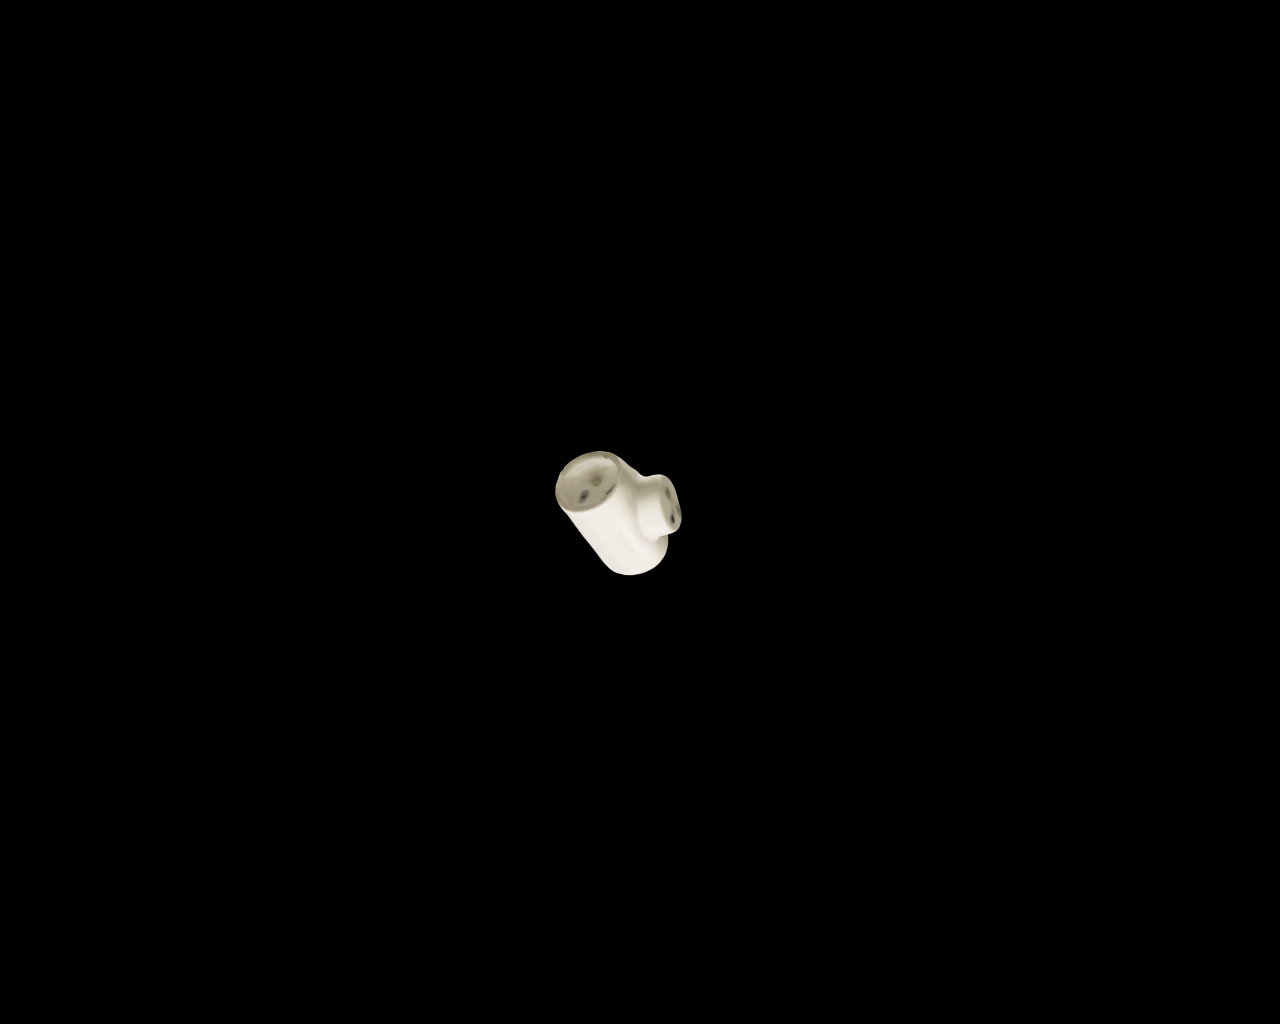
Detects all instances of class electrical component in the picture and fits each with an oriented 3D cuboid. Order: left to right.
[{"bbox_3d":[0.001,-0.003,0.650,0.079,0.043,0.077,-13,-38,18],"label":"electrical component"}]
